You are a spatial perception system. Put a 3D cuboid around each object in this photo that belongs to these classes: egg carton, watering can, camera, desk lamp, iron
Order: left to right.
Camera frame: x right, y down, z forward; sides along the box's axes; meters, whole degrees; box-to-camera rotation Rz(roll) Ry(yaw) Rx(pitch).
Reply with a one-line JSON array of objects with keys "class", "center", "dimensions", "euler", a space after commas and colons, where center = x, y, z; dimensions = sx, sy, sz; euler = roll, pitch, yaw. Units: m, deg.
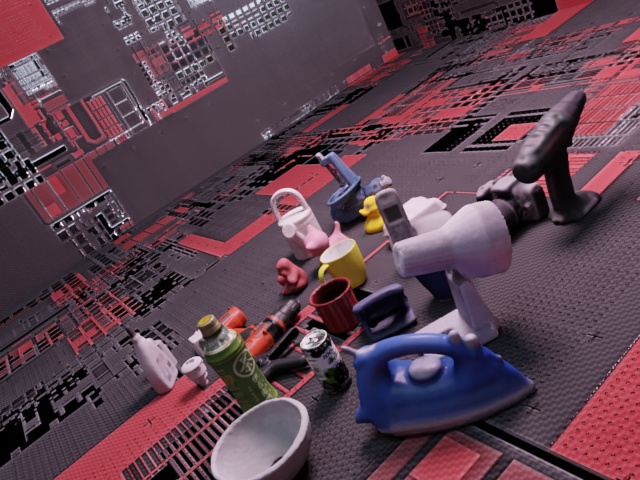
[{"class": "watering can", "center": [-0.061, -0.048, 1.532], "dimensions": [0.101, 0.194, 0.172], "euler": [-30, 22, -4]}, {"class": "egg carton", "center": [0.224, -0.045, 1.356], "dimensions": [0.150, 0.069, 0.107], "euler": [-37, 23, -21]}, {"class": "iron", "center": [0.159, 0.185, 0.823], "dimensions": [0.257, 0.142, 0.119], "euler": [-18, 24, 24]}, {"class": "desk lamp", "center": [0.218, 0.065, 0.921], "dimensions": [0.203, 0.214, 0.117], "euler": [-29, 22, -2]}, {"class": "camera", "center": [0.375, -0.072, 1.194], "dimensions": [0.137, 0.101, 0.142], "euler": [-38, 24, -23]}]

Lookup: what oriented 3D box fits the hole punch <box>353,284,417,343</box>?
[{"class": "hole punch", "center": [0.112, 0.124, 1.083], "dimensions": [0.108, 0.091, 0.101], "euler": [-28, 22, 0]}]

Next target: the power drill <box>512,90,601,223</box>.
[{"class": "power drill", "center": [0.469, -0.151, 1.112], "dimensions": [0.230, 0.209, 0.075], "euler": [-39, 24, -25]}]

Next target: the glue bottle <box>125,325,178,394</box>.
[{"class": "glue bottle", "center": [-0.377, 0.254, 1.262], "dimensions": [0.037, 0.173, 0.078], "euler": [-24, 22, 11]}]

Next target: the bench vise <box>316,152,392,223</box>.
[{"class": "bench vise", "center": [0.092, -0.161, 1.568], "dimensions": [0.207, 0.220, 0.121], "euler": [-21, 23, 18]}]

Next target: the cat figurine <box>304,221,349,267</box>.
[{"class": "cat figurine", "center": [0.013, 0.005, 1.429], "dimensions": [0.128, 0.118, 0.067], "euler": [-39, 24, -25]}]

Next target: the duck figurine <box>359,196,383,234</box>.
[{"class": "duck figurine", "center": [0.151, -0.077, 1.491], "dimensions": [0.104, 0.086, 0.077], "euler": [-28, 22, 1]}]

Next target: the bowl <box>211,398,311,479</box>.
[{"class": "bowl", "center": [-0.078, 0.328, 0.876], "dimensions": [0.167, 0.075, 0.167], "euler": [-24, 22, 11]}]

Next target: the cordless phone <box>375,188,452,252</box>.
[{"class": "cordless phone", "center": [0.204, -0.037, 1.205], "dimensions": [0.147, 0.185, 0.094], "euler": [-24, 22, 10]}]

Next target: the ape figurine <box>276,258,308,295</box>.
[{"class": "ape figurine", "center": [-0.076, 0.085, 1.392], "dimensions": [0.076, 0.092, 0.077], "euler": [-30, 22, -5]}]

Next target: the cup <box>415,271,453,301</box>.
[{"class": "cup", "center": [0.233, 0.057, 1.083], "dimensions": [0.118, 0.095, 0.091], "euler": [-37, 23, -22]}]
